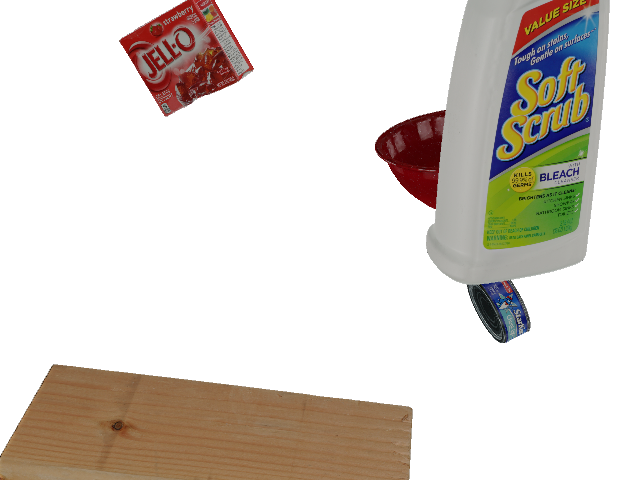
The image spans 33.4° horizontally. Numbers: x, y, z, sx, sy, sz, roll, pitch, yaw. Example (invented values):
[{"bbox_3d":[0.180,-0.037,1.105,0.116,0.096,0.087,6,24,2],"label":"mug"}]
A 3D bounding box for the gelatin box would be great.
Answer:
[{"bbox_3d":[-0.108,-0.148,0.853,0.089,0.073,0.030,-18,19,37],"label":"gelatin box"}]

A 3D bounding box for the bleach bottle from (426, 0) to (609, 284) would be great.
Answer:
[{"bbox_3d":[0.117,-0.101,0.627,0.102,0.251,0.068,-9,29,-14],"label":"bleach bottle"}]

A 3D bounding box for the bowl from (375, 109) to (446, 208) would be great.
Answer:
[{"bbox_3d":[0.131,-0.067,0.927,0.162,0.055,0.162,-8,24,3],"label":"bowl"}]

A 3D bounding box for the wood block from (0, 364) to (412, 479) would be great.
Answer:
[{"bbox_3d":[-0.057,0.138,0.584,0.206,0.090,0.090,7,29,4],"label":"wood block"}]

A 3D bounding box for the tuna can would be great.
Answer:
[{"bbox_3d":[0.201,0.073,1.211,0.033,0.086,0.086,-26,4,-8],"label":"tuna can"}]
